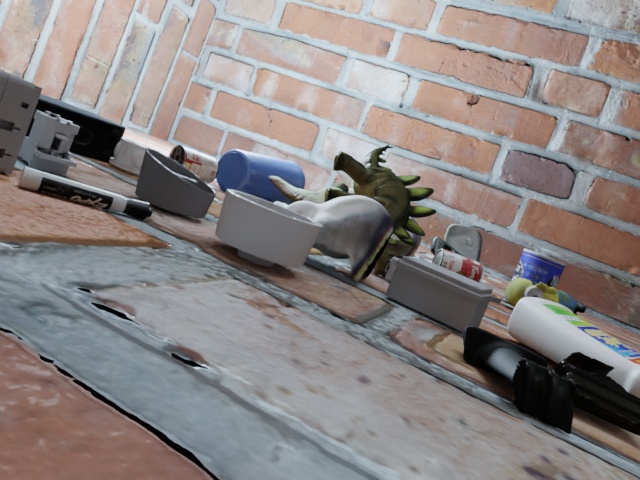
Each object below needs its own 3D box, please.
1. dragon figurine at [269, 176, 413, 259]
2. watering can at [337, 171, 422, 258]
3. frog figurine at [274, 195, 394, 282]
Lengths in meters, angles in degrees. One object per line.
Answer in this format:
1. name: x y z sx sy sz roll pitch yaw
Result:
1. dragon figurine: 0.003 -0.053 1.051 0.413 0.121 0.244 23 14 23
2. watering can: 0.134 -0.074 1.292 0.223 0.102 0.356 26 31 -23
3. frog figurine: 0.013 -0.023 0.693 0.160 0.120 0.139 34 26 11
